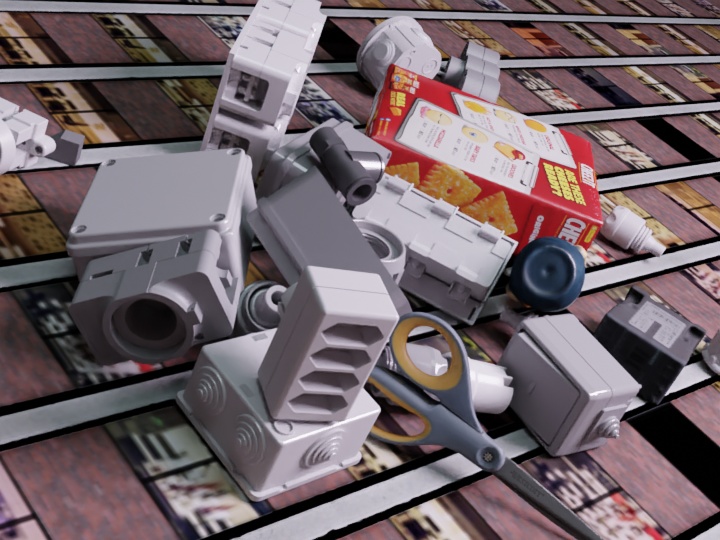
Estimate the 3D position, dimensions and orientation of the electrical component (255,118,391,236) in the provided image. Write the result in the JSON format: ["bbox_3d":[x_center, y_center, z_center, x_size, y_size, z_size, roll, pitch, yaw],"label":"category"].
[{"bbox_3d":[-0.033,-0.065,0.850,0.057,0.078,0.113,33,33,10],"label":"electrical component"}]

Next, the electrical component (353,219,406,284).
[{"bbox_3d":[0.000,0.000,0.794,0.078,0.057,0.058,39,35,23],"label":"electrical component"}]

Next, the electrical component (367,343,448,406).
[{"bbox_3d":[0.024,0.069,0.720,0.062,0.043,0.043,11,34,-16],"label":"electrical component"}]

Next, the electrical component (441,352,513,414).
[{"bbox_3d":[0.077,0.080,0.743,0.046,0.040,0.040,12,33,-28],"label":"electrical component"}]

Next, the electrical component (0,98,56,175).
[{"bbox_3d":[-0.264,-0.095,0.781,0.066,0.048,0.055,25,24,3],"label":"electrical component"}]

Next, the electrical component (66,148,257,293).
[{"bbox_3d":[-0.129,-0.030,0.726,0.109,0.056,0.108,-5,33,4],"label":"electrical component"}]

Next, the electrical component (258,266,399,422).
[{"bbox_3d":[-0.025,0.030,0.613,0.047,0.083,0.075,7,37,-28],"label":"electrical component"}]

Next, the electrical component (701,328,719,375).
[{"bbox_3d":[0.321,0.060,0.902,0.048,0.062,0.048,16,33,-11],"label":"electrical component"}]

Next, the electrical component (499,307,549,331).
[{"bbox_3d":[0.136,0.049,0.829,0.061,0.035,0.035,33,33,20],"label":"electrical component"}]

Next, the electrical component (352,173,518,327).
[{"bbox_3d":[0.054,-0.021,0.842,0.121,0.063,0.078,28,73,8],"label":"electrical component"}]

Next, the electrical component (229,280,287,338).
[{"bbox_3d":[-0.061,0.027,0.705,0.048,0.062,0.048,6,71,-17],"label":"electrical component"}]

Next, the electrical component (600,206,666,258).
[{"bbox_3d":[0.264,-0.033,1.030,0.061,0.035,0.035,35,34,13],"label":"electrical component"}]

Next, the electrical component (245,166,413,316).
[{"bbox_3d":[-0.020,-0.003,0.718,0.113,0.057,0.078,56,-1,12],"label":"electrical component"}]

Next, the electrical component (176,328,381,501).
[{"bbox_3d":[-0.048,0.081,0.651,0.100,0.048,0.099,-12,48,-44],"label":"electrical component"}]

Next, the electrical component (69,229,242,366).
[{"bbox_3d":[-0.124,0.019,0.657,0.089,0.050,0.055,-14,32,11],"label":"electrical component"}]

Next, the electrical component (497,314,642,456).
[{"bbox_3d":[0.144,0.085,0.754,0.061,0.061,0.096,-4,41,-37],"label":"electrical component"}]

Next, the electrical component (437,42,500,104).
[{"bbox_3d":[0.110,-0.210,1.176,0.074,0.052,0.138,20,32,-5],"label":"electrical component"}]

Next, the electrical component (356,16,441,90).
[{"bbox_3d":[0.041,-0.219,1.123,0.080,0.080,0.051,-8,49,-40],"label":"electrical component"}]

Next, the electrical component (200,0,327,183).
[{"bbox_3d":[-0.081,-0.167,0.943,0.060,0.105,0.186,20,32,-6],"label":"electrical component"}]
